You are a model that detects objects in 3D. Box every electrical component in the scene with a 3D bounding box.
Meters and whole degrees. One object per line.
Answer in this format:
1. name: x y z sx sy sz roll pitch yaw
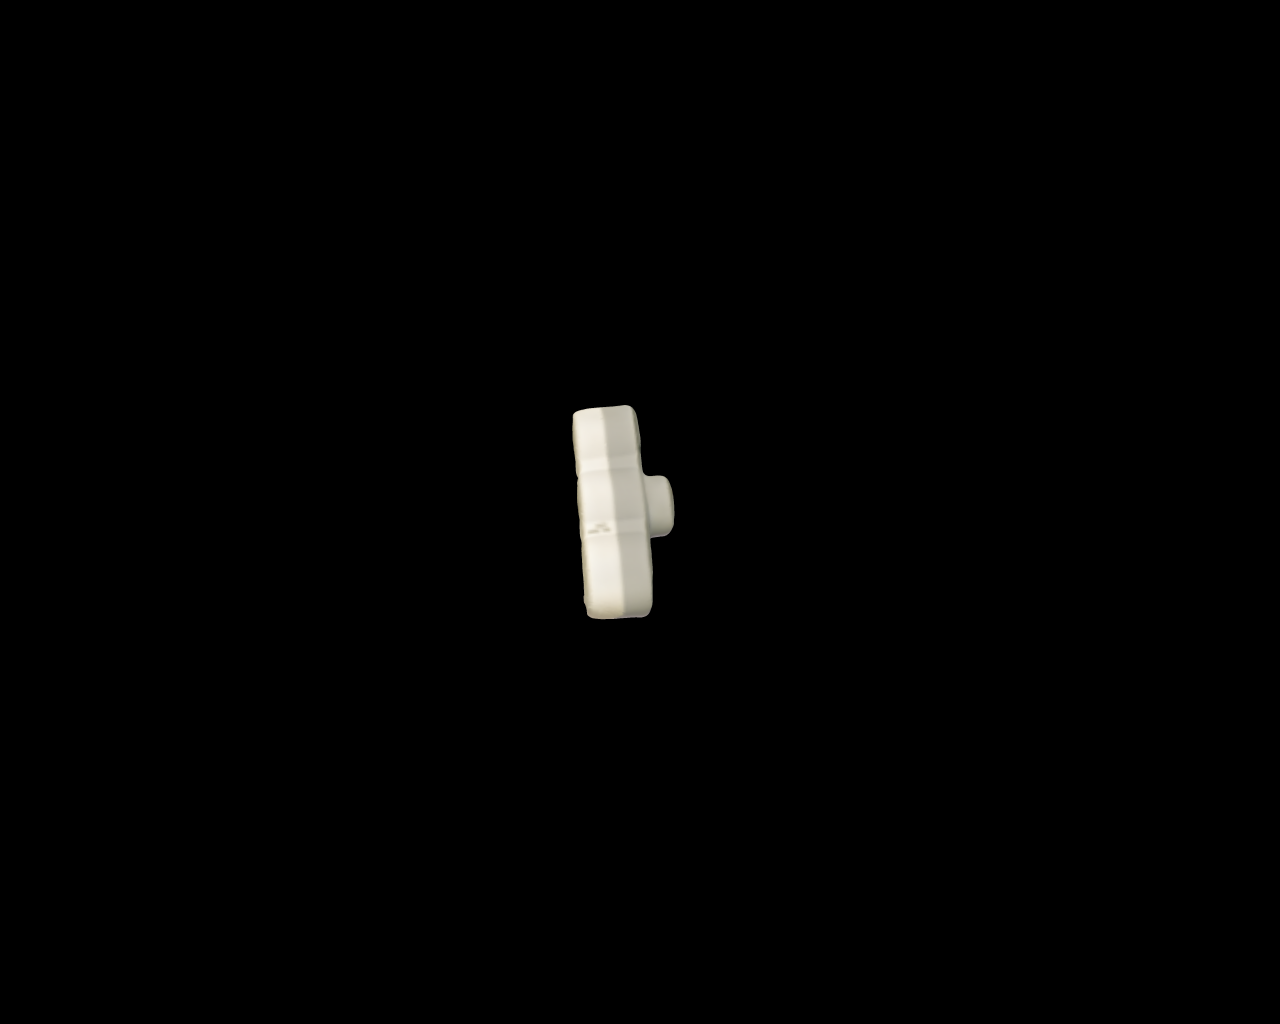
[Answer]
1. electrical component: 0.001 -0.003 0.650 0.074 0.138 0.052 -4 -28 -2
